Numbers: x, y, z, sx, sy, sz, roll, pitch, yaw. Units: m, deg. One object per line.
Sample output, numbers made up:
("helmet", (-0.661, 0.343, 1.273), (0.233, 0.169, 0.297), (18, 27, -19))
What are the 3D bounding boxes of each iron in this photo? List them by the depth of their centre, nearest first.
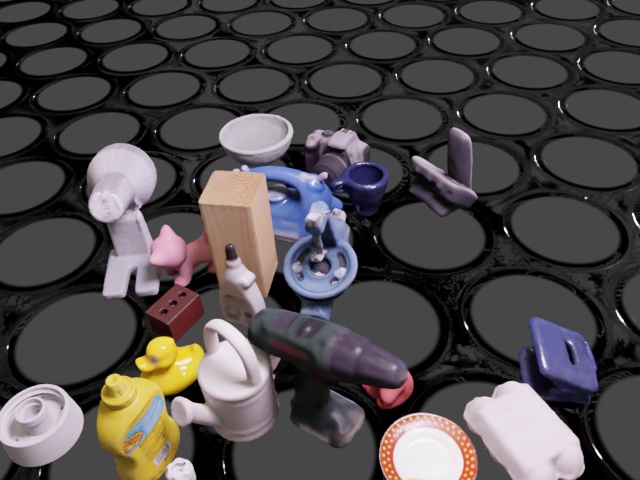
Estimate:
("iron", (-0.092, -0.090, 1.114), (0.257, 0.142, 0.119), (10, 44, 14))

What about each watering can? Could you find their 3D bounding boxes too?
("watering can", (-0.118, 0.188, 0.774), (0.100, 0.194, 0.173), (13, 45, 17))

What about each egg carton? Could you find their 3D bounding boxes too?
("egg carton", (0.269, 0.262, 0.760), (0.107, 0.069, 0.150), (-22, 45, -19))

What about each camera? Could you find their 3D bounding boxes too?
("camera", (0.021, -0.174, 1.229), (0.142, 0.101, 0.137), (18, 47, 22))

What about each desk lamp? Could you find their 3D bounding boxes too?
("desk lamp", (-0.348, -0.039, 1.022), (0.118, 0.214, 0.203), (-8, 43, -4))

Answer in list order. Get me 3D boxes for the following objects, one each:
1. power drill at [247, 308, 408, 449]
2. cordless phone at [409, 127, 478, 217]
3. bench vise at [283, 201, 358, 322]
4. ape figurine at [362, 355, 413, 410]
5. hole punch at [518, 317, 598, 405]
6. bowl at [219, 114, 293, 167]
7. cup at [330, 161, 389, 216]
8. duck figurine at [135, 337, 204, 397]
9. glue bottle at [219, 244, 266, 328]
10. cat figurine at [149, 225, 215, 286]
("power drill", (0.010, 0.183, 0.760), (0.228, 0.209, 0.076), (22, 48, 25))
("cordless phone", (0.246, -0.155, 1.131), (0.094, 0.185, 0.147), (-29, 48, -25))
("bench vise", (-0.003, 0.004, 0.948), (0.121, 0.220, 0.207), (-5, 42, -1))
("ape figurine", (0.098, 0.197, 0.825), (0.076, 0.092, 0.078), (3, 43, 7))
("hole punch", (0.351, 0.173, 0.836), (0.101, 0.091, 0.108), (1, 43, 5))
("bowl", (-0.142, -0.216, 1.305), (0.167, 0.075, 0.167), (-2, 42, 2))
("cup", (0.079, -0.093, 1.141), (0.118, 0.095, 0.091), (-14, 43, -11))
("duck figurine", (-0.230, 0.181, 0.870), (0.105, 0.086, 0.077), (-24, 46, -21))
("glue bottle", (-0.130, 0.072, 0.917), (0.078, 0.173, 0.037), (15, 46, 19))
("cat figurine", (-0.247, 0.019, 1.023), (0.128, 0.118, 0.067), (-28, 48, -24))
